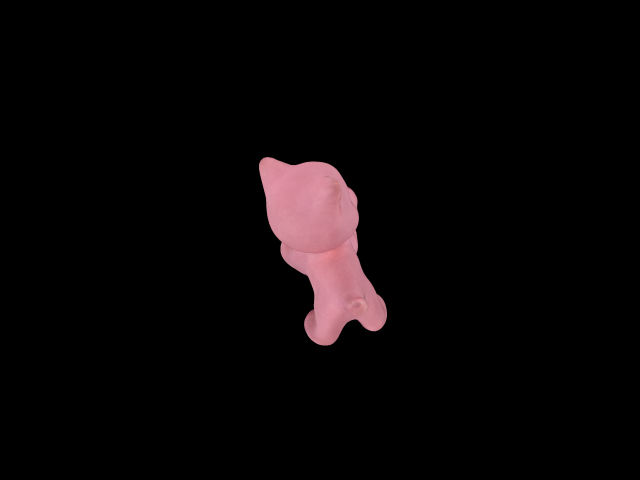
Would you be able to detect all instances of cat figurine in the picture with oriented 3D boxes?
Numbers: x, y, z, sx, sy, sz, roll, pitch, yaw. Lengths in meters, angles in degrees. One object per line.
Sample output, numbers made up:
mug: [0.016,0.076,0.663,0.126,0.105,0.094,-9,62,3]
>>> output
cat figurine: [0.004,0.001,0.400,0.067,0.118,0.127,-21,72,-7]
